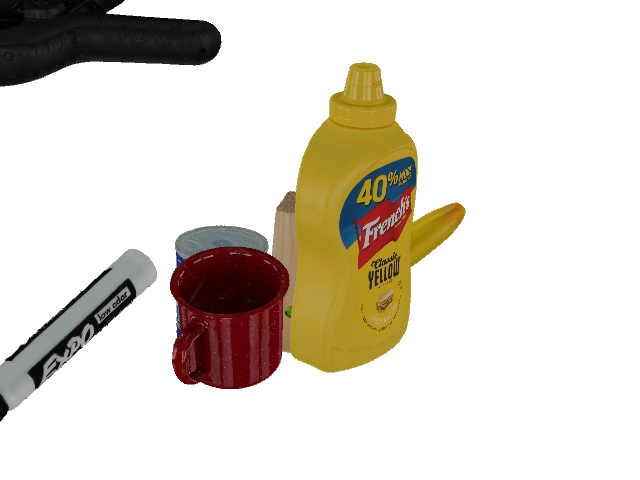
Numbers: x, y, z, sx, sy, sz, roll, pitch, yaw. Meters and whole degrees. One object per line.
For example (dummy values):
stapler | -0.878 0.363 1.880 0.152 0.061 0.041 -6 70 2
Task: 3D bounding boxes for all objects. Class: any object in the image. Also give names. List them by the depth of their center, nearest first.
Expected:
marker | -0.114 0.045 0.449 0.020 0.020 0.121 0 34 41
clamp | -0.155 -0.123 0.603 0.171 0.039 0.120 -10 31 -27
mustard bottle | 0.024 -0.018 0.679 0.058 0.192 0.096 21 30 37
mug | -0.077 0.070 0.842 0.093 0.081 0.117 18 38 22
banana | 0.056 0.027 1.038 0.198 0.037 0.069 -33 0 -1
coffee can | -0.111 0.066 1.198 0.103 0.140 0.103 2 22 -1
wood block | -0.020 0.047 1.486 0.090 0.206 0.090 9 22 7
